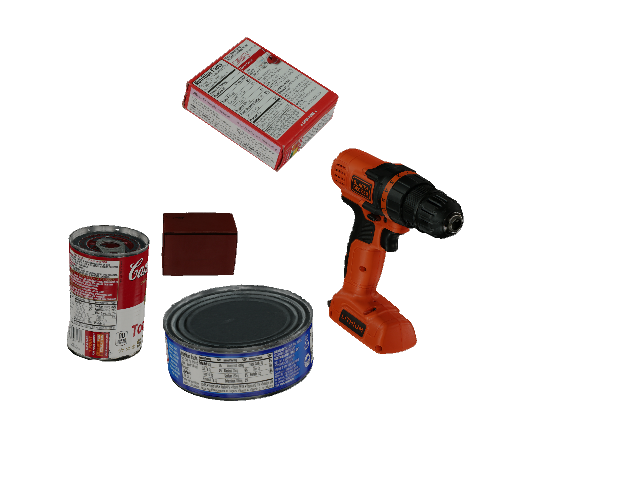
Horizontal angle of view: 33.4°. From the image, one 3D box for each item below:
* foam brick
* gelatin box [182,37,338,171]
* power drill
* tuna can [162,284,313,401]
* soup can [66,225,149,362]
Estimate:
[{"bbox_3d":[-0.130,0.003,1.140,0.078,0.051,0.053,0,25,-9],"label":"foam brick"},{"bbox_3d":[-0.044,-0.101,0.778,0.089,0.030,0.073,34,52,11],"label":"gelatin box"},{"bbox_3d":[0.070,0.015,1.076,0.057,0.188,0.185,-7,25,-31],"label":"power drill"},{"bbox_3d":[-0.046,0.058,0.612,0.086,0.034,0.086,-2,21,1],"label":"tuna can"},{"bbox_3d":[-0.186,0.046,0.927,0.068,0.102,0.068,6,20,-2],"label":"soup can"}]
